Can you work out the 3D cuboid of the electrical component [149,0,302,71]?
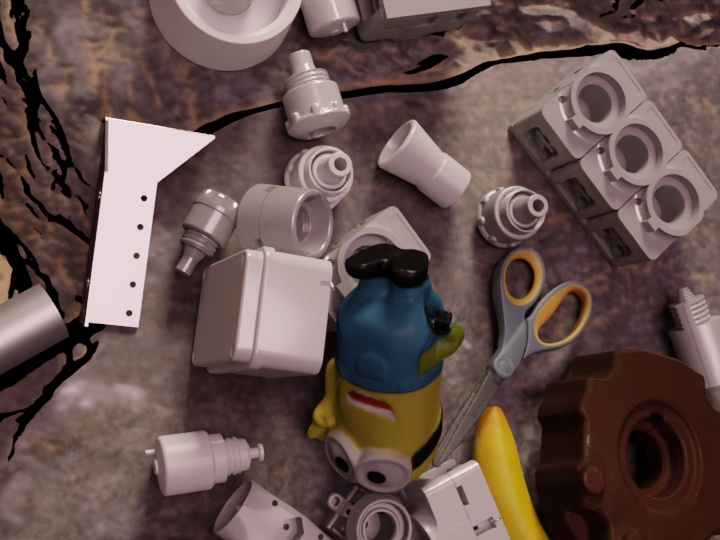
[{"bbox_3d":[-0.093,-0.204,0.771,0.108,0.060,0.108,3,82,-20],"label":"electrical component"}]

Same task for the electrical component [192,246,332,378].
[{"bbox_3d":[-0.068,0.031,0.720,0.057,0.113,0.078,10,79,-22],"label":"electrical component"}]

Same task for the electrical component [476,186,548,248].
[{"bbox_3d":[0.122,-0.044,0.829,0.048,0.062,0.048,3,82,-20],"label":"electrical component"}]

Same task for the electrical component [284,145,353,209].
[{"bbox_3d":[-0.025,-0.069,0.777,0.048,0.062,0.048,3,81,-21],"label":"electrical component"}]

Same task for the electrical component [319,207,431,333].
[{"bbox_3d":[0.000,0.000,0.781,0.089,0.056,0.050,-39,97,-21],"label":"electrical component"}]

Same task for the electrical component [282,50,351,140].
[{"bbox_3d":[-0.037,-0.130,0.791,0.048,0.048,0.062,-13,81,-22],"label":"electrical component"}]

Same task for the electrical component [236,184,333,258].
[{"bbox_3d":[-0.052,-0.033,0.758,0.055,0.047,0.055,-10,102,-57],"label":"electrical component"}]

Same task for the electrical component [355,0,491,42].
[{"bbox_3d":[0.031,-0.258,0.824,0.089,0.062,0.150,-13,87,-22],"label":"electrical component"}]

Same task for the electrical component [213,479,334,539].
[{"bbox_3d":[-0.068,0.198,0.735,0.077,0.043,0.079,39,72,-12],"label":"electrical component"}]

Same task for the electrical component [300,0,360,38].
[{"bbox_3d":[-0.028,-0.211,0.807,0.040,0.040,0.078,-16,88,-22],"label":"electrical component"}]

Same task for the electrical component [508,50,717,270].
[{"bbox_3d":[0.207,-0.088,0.867,0.089,0.062,0.150,-41,98,-20],"label":"electrical component"}]

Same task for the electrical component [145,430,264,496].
[{"bbox_3d":[-0.105,0.129,0.732,0.078,0.040,0.040,-5,84,-21],"label":"electrical component"}]

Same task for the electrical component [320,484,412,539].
[{"bbox_3d":[0.007,0.180,0.759,0.066,0.055,0.048,41,71,-11],"label":"electrical component"}]

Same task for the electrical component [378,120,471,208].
[{"bbox_3d":[0.052,-0.078,0.820,0.065,0.044,0.044,36,72,-18],"label":"electrical component"}]

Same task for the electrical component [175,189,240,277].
[{"bbox_3d":[-0.110,-0.024,0.754,0.035,0.035,0.061,31,75,-14],"label":"electrical component"}]

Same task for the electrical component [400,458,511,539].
[{"bbox_3d":[0.069,0.191,0.784,0.056,0.050,0.089,-23,91,-22],"label":"electrical component"}]

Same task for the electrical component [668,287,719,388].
[{"bbox_3d":[0.278,0.054,0.885,0.043,0.043,0.081,-19,90,-22],"label":"electrical component"}]
